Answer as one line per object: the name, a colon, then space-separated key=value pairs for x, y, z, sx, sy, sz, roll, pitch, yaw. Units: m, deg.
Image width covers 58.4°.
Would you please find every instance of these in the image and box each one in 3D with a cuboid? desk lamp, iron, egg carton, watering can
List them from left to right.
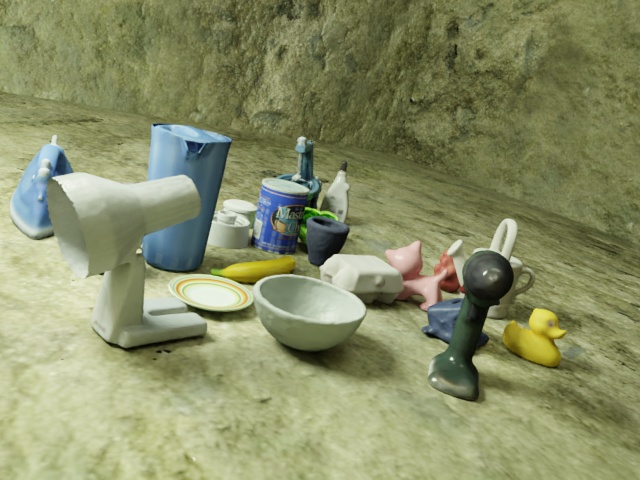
iron: x=-0.511 y=-0.108 z=1.072 sx=0.119 sy=0.141 sz=0.257 roll=7 pitch=17 yaw=-23
desk lamp: x=-0.238 y=0.019 z=0.724 sx=0.204 sy=0.213 sz=0.117 roll=-2 pitch=22 yaw=-44
egg carton: x=0.079 y=0.074 z=1.070 sx=0.151 sy=0.069 sz=0.107 roll=3 pitch=19 yaw=-33
watering can: x=0.345 y=0.050 z=1.148 sx=0.173 sy=0.194 sz=0.100 roll=8 pitch=16 yaw=-19

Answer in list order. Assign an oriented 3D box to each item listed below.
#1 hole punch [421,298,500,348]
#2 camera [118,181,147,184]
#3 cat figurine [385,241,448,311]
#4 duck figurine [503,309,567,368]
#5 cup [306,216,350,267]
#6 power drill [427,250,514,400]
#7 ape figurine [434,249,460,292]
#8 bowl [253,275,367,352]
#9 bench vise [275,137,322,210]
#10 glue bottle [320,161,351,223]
hole punch: x=0.240 y=0.127 z=0.980 sx=0.100 sy=0.091 sz=0.109 roll=24 pitch=19 yaw=34
camera: x=-0.364 y=-0.066 z=1.126 sx=0.143 sy=0.101 sz=0.137 roll=18 pitch=16 yaw=14
cat figurine: x=0.185 y=0.063 z=1.109 sx=0.127 sy=0.118 sz=0.067 roll=19 pitch=17 yaw=19
duck figurine: x=0.374 y=0.160 z=0.991 sx=0.104 sy=0.086 sz=0.078 roll=25 pitch=20 yaw=36
cup: x=0.011 y=0.004 z=1.208 sx=0.091 sy=0.095 sz=0.118 roll=16 pitch=16 yaw=8
power drill: x=0.216 y=0.109 z=0.805 sx=0.075 sy=0.208 sz=0.230 roll=16 pitch=16 yaw=10
ape figurine: x=0.275 y=0.062 z=1.236 sx=0.076 sy=0.092 sz=0.078 roll=19 pitch=17 yaw=19
bowl: x=-0.020 y=0.115 z=0.834 sx=0.167 sy=0.075 sz=0.167 roll=13 pitch=16 yaw=-3
bench vise: x=-0.054 y=-0.169 z=1.527 sx=0.121 sy=0.220 sz=0.207 roll=14 pitch=16 yaw=3
glue bottle: x=0.050 y=-0.131 z=1.569 sx=0.078 sy=0.173 sz=0.037 roll=14 pitch=16 yaw=2
